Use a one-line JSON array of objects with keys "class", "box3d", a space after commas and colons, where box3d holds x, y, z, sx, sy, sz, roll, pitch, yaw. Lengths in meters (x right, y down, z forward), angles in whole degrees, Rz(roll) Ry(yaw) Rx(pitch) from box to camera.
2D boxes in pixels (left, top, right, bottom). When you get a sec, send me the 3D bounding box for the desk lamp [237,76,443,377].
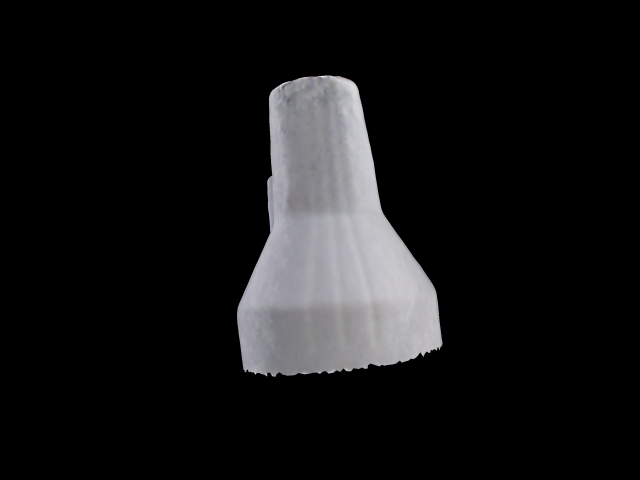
[{"class": "desk lamp", "box3d": [0.004, 0.001, 0.400, 0.118, 0.213, 0.203, -7, 70, -2]}]
